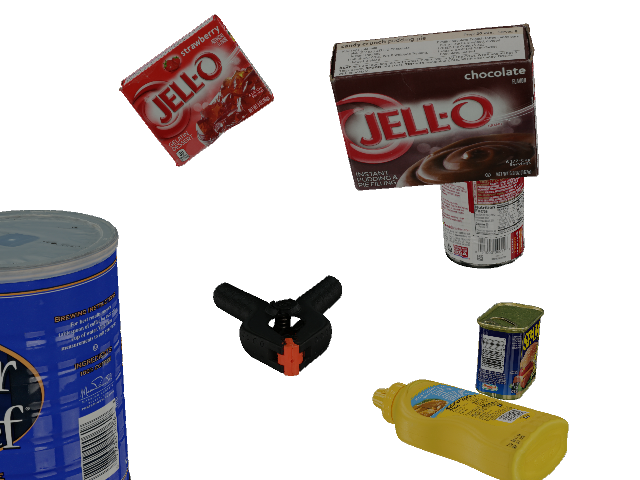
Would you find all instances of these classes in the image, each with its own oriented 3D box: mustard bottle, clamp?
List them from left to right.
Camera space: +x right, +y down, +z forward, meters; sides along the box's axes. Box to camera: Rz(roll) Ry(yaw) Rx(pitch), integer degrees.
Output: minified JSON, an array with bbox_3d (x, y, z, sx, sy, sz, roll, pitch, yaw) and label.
[{"bbox_3d":[-0.043,0.070,0.943,0.120,0.039,0.171,-7,16,5],"label":"clamp"},{"bbox_3d":[0.128,0.172,1.008,0.192,0.058,0.096,13,20,40],"label":"mustard bottle"}]

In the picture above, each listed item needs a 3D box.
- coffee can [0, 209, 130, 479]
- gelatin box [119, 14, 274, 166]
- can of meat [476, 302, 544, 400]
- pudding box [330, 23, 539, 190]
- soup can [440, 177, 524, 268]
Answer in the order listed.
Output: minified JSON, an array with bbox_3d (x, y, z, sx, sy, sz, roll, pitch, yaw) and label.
[{"bbox_3d":[-0.151,0.065,0.541,0.103,0.140,0.103,0,17,0],"label":"coffee can"},{"bbox_3d":[-0.090,-0.109,0.781,0.089,0.073,0.030,-34,19,6],"label":"gelatin box"},{"bbox_3d":[0.210,0.123,1.193,0.058,0.084,0.102,8,13,25],"label":"can of meat"},{"bbox_3d":[0.068,-0.075,0.617,0.113,0.039,0.090,-6,-41,10],"label":"pudding box"},{"bbox_3d":[0.133,-0.036,0.871,0.068,0.102,0.068,-5,26,2],"label":"soup can"}]
